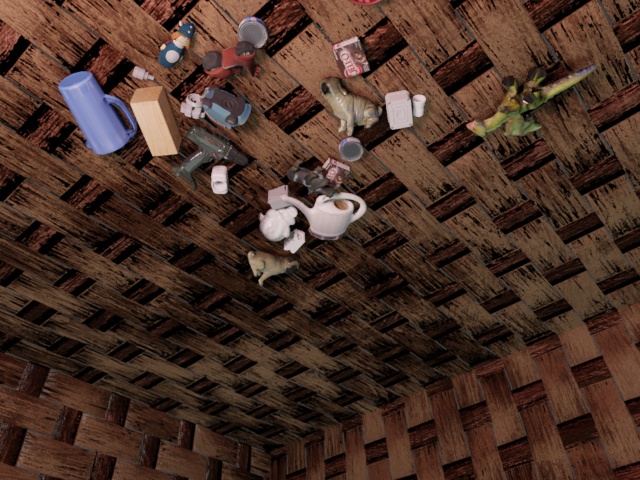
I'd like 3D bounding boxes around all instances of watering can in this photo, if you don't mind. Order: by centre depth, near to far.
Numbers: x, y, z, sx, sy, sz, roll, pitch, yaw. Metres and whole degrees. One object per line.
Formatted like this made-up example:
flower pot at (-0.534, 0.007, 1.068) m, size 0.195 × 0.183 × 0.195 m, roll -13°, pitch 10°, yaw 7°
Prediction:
watering can at (0.006, -0.100, 1.985) m, size 0.348 × 0.106 × 0.219 m, roll 0°, pitch 136°, yaw -16°

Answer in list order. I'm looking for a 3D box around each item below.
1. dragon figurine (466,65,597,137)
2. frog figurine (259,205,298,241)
dragon figurine at (0.699, -0.440, 1.723) m, size 0.409 × 0.125 × 0.238 m, roll -13°, pitch 153°, yaw 12°
frog figurine at (-0.154, -0.067, 2.013) m, size 0.158 × 0.125 × 0.135 m, roll -17°, pitch 116°, yaw 29°
